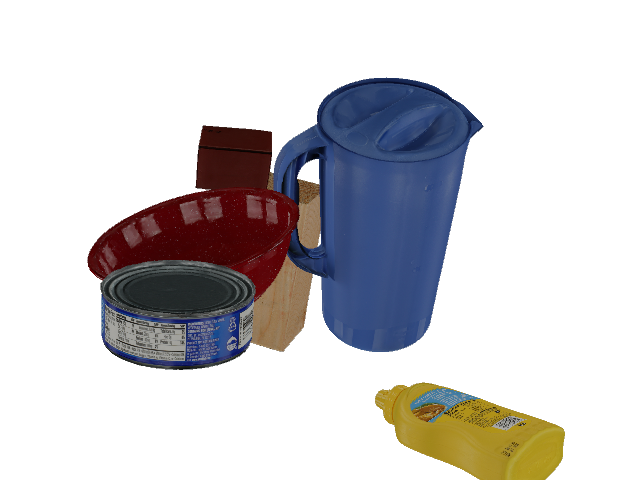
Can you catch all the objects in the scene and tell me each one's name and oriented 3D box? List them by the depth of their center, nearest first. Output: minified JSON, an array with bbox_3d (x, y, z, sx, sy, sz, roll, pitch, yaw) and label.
[{"bbox_3d":[-0.080,0.040,0.597,0.086,0.034,0.086,3,18,-1],"label":"tuna can"},{"bbox_3d":[-0.089,0.017,0.804,0.162,0.055,0.162,-11,25,5],"label":"bowl"},{"bbox_3d":[0.049,-0.014,0.976,0.149,0.243,0.144,17,41,17],"label":"pitcher"},{"bbox_3d":[0.130,0.179,1.026,0.192,0.058,0.096,16,23,42],"label":"mustard bottle"},{"bbox_3d":[-0.092,-0.087,1.140,0.078,0.051,0.053,5,31,-3],"label":"foam brick"},{"bbox_3d":[-0.061,0.026,1.396,0.090,0.206,0.090,15,22,13],"label":"wood block"}]
